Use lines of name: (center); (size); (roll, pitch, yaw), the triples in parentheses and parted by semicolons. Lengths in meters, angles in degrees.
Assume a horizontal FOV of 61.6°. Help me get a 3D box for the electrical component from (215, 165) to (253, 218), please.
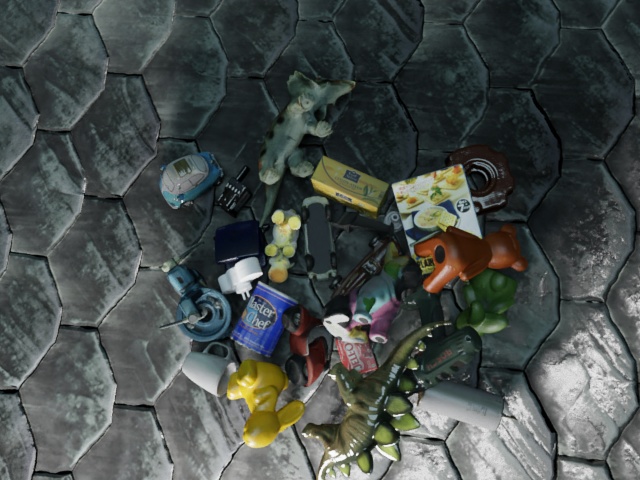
electrical component: (-0.194, -0.118, 1.291); (0.048, 0.074, 0.119); (36, 81, 11)

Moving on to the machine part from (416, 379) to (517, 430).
machine part: (0.299, 0.346, 1.150); (0.243, 0.079, 0.079); (16, 81, 9)

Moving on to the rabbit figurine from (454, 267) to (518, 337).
rabbit figurine: (0.357, 0.149, 1.162); (0.121, 0.159, 0.170); (25, 97, -1)

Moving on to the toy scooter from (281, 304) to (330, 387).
toy scooter: (-0.015, 0.227, 1.197); (0.135, 0.075, 0.183); (-10, 95, -40)

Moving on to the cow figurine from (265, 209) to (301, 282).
cow figurine: (-0.086, 0.012, 1.254); (0.068, 0.098, 0.167); (12, 99, 2)

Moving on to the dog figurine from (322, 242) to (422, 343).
dog figurine: (0.119, 0.110, 1.162); (0.108, 0.192, 0.219); (51, 52, -27)

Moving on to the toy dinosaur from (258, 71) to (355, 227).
toy dinosaur: (-0.076, -0.237, 1.277); (0.131, 0.192, 0.404); (31, 98, -26)

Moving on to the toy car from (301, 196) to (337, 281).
toy car: (-0.003, -0.004, 1.260); (0.074, 0.056, 0.201); (-5, 79, -3)

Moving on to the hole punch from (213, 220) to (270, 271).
hole punch: (-0.188, 0.010, 1.258); (0.142, 0.092, 0.116); (-13, 74, 6)

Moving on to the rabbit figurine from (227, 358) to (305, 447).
rabbit figurine: (-0.122, 0.362, 1.155); (0.162, 0.122, 0.173); (25, 40, -28)

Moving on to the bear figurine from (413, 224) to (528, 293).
bear figurine: (0.314, 0.031, 1.106); (0.196, 0.132, 0.120); (-2, 65, -26)

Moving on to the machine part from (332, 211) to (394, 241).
machine part: (0.105, -0.035, 1.236); (0.139, 0.084, 0.039); (16, 116, 21)

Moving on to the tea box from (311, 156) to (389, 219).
tea box: (0.071, -0.121, 1.255); (0.170, 0.098, 0.068); (26, 81, 11)

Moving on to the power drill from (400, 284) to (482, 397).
power drill: (0.217, 0.207, 1.139); (0.232, 0.086, 0.207); (-36, 40, 29)

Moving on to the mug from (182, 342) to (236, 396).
mug: (-0.251, 0.282, 1.213); (0.107, 0.080, 0.109); (17, 87, 16)

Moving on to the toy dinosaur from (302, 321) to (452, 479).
toy dinosaur: (0.105, 0.338, 1.097); (0.199, 0.105, 0.471); (32, 103, 36)

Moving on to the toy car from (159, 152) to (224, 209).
toy car: (-0.319, -0.153, 1.294); (0.162, 0.103, 0.109); (-30, 79, 1)

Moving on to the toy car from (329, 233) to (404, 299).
toy car: (0.107, 0.074, 1.237); (0.202, 0.053, 0.089); (-45, 82, -6)

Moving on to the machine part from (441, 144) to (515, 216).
machine part: (0.364, -0.138, 1.253); (0.179, 0.056, 0.179); (-1, 78, 5)

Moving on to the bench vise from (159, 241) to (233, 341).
bench vise: (-0.274, 0.131, 1.174); (0.129, 0.240, 0.223); (-26, 94, -4)
